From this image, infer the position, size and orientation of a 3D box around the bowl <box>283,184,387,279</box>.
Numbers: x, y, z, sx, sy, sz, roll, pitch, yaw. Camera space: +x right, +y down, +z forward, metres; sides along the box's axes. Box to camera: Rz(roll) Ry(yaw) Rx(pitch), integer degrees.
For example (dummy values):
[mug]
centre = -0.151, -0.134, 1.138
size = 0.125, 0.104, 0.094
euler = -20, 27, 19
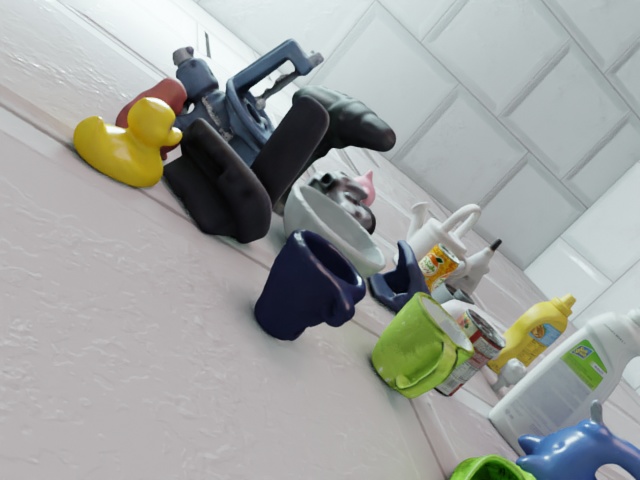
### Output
[bowl]
centre = 0.007, 0.003, 0.783
size = 0.168, 0.074, 0.167
euler = 39, 15, -12

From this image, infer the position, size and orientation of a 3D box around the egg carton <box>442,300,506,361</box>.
[egg carton]
centre = 0.247, 0.157, 0.959
size = 0.107, 0.069, 0.151
euler = 51, 17, 30

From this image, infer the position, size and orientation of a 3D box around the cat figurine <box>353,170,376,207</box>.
[cat figurine]
centre = 0.070, -0.080, 1.085
size = 0.067, 0.117, 0.128
euler = 44, 15, 10

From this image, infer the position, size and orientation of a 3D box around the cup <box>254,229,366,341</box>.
[cup]
centre = -0.013, 0.059, 0.539
size = 0.092, 0.095, 0.117
euler = 32, 18, -33

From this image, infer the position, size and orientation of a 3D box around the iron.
[iron]
centre = 0.348, 0.312, 0.646
size = 0.258, 0.141, 0.119
euler = 46, 15, 14

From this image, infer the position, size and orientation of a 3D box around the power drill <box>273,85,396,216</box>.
[power drill]
centre = -0.005, -0.135, 0.876
size = 0.076, 0.208, 0.229
euler = 27, 21, -44

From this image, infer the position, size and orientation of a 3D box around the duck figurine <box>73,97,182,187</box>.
[duck figurine]
centre = -0.188, -0.109, 0.584
size = 0.105, 0.086, 0.077
euler = 20, 27, -55

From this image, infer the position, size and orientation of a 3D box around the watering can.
[watering can]
centre = 0.243, -0.004, 1.157
size = 0.172, 0.194, 0.101
euler = 44, 15, 9

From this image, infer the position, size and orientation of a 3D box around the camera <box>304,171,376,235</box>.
[camera]
centre = 0.047, -0.043, 0.958
size = 0.137, 0.100, 0.142
euler = 27, 21, -43

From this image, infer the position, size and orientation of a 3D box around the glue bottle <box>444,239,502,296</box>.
[glue bottle]
centre = 0.316, 0.063, 1.195
size = 0.078, 0.173, 0.037
euler = 33, 17, -28

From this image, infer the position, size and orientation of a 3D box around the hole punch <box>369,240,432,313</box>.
[hole punch]
centre = 0.140, 0.066, 0.906
size = 0.101, 0.091, 0.108
euler = 37, 16, -17

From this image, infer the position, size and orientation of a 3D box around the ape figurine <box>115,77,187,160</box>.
[ape figurine]
centre = -0.192, -0.152, 0.681
size = 0.076, 0.092, 0.077
euler = 25, 22, -47

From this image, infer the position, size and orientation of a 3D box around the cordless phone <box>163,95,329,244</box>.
[cordless phone]
centre = -0.078, -0.103, 0.650
size = 0.147, 0.185, 0.094
euler = 47, 16, 20

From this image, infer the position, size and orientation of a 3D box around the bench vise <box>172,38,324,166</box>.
[bench vise]
centre = -0.112, -0.214, 0.808
size = 0.208, 0.219, 0.121
euler = 37, 16, -17
